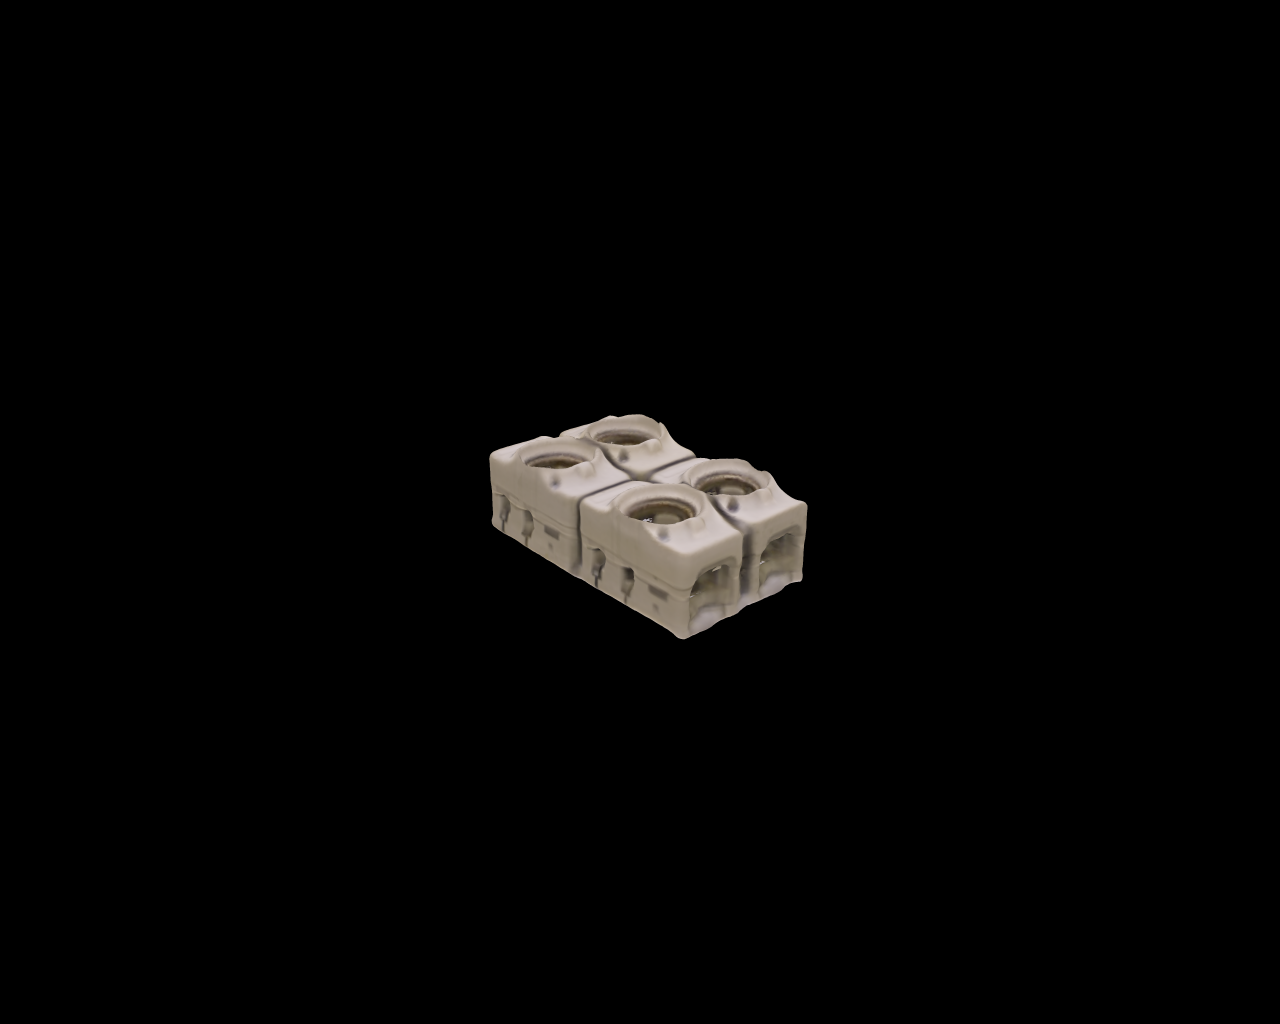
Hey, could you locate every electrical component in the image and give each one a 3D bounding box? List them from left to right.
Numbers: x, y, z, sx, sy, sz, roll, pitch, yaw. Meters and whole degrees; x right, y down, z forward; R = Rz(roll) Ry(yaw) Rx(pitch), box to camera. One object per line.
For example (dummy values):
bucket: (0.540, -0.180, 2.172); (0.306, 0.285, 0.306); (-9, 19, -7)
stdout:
electrical component: (0.001, -0.003, 0.650); (0.105, 0.060, 0.186); (-21, 33, -36)
